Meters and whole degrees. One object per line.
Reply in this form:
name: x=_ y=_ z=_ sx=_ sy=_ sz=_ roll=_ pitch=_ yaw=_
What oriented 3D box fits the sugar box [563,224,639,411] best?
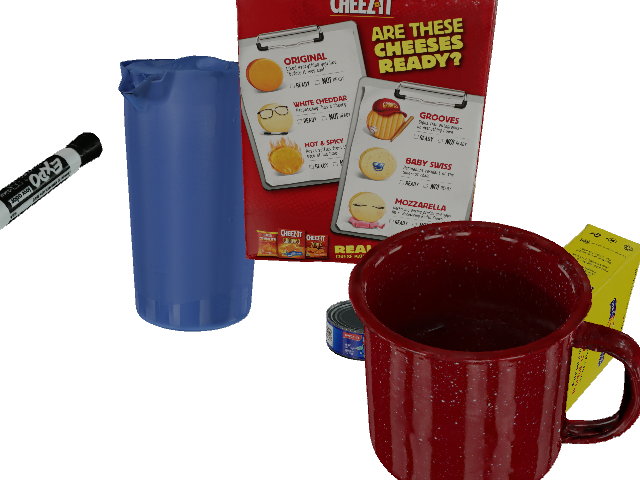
sugar box: x=0.132 y=0.070 z=0.639 sx=0.048 sy=0.093 sz=0.175 roll=22 pitch=40 yaw=28

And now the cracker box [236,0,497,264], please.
cracker box: x=0.029 y=-0.085 z=0.738 sx=0.164 sy=0.214 sz=0.072 roll=3 pitch=35 yaw=3

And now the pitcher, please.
pitcher: x=-0.108 y=-0.048 z=0.985 sx=0.149 sy=0.243 sz=0.145 roll=0 pitch=14 yaw=-7

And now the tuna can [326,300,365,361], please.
tuna can: x=0.048 y=0.089 z=1.067 sx=0.086 sy=0.034 sz=0.086 roll=1 pitch=18 yaw=-1

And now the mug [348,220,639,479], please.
mug: x=0.071 y=0.052 z=0.429 sx=0.117 sy=0.081 sz=0.093 roll=7 pitch=34 yaw=17

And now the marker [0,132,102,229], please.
marker: x=-0.171 y=-0.038 z=0.657 sx=0.020 sy=0.020 sz=0.121 roll=0 pitch=28 yaw=25
